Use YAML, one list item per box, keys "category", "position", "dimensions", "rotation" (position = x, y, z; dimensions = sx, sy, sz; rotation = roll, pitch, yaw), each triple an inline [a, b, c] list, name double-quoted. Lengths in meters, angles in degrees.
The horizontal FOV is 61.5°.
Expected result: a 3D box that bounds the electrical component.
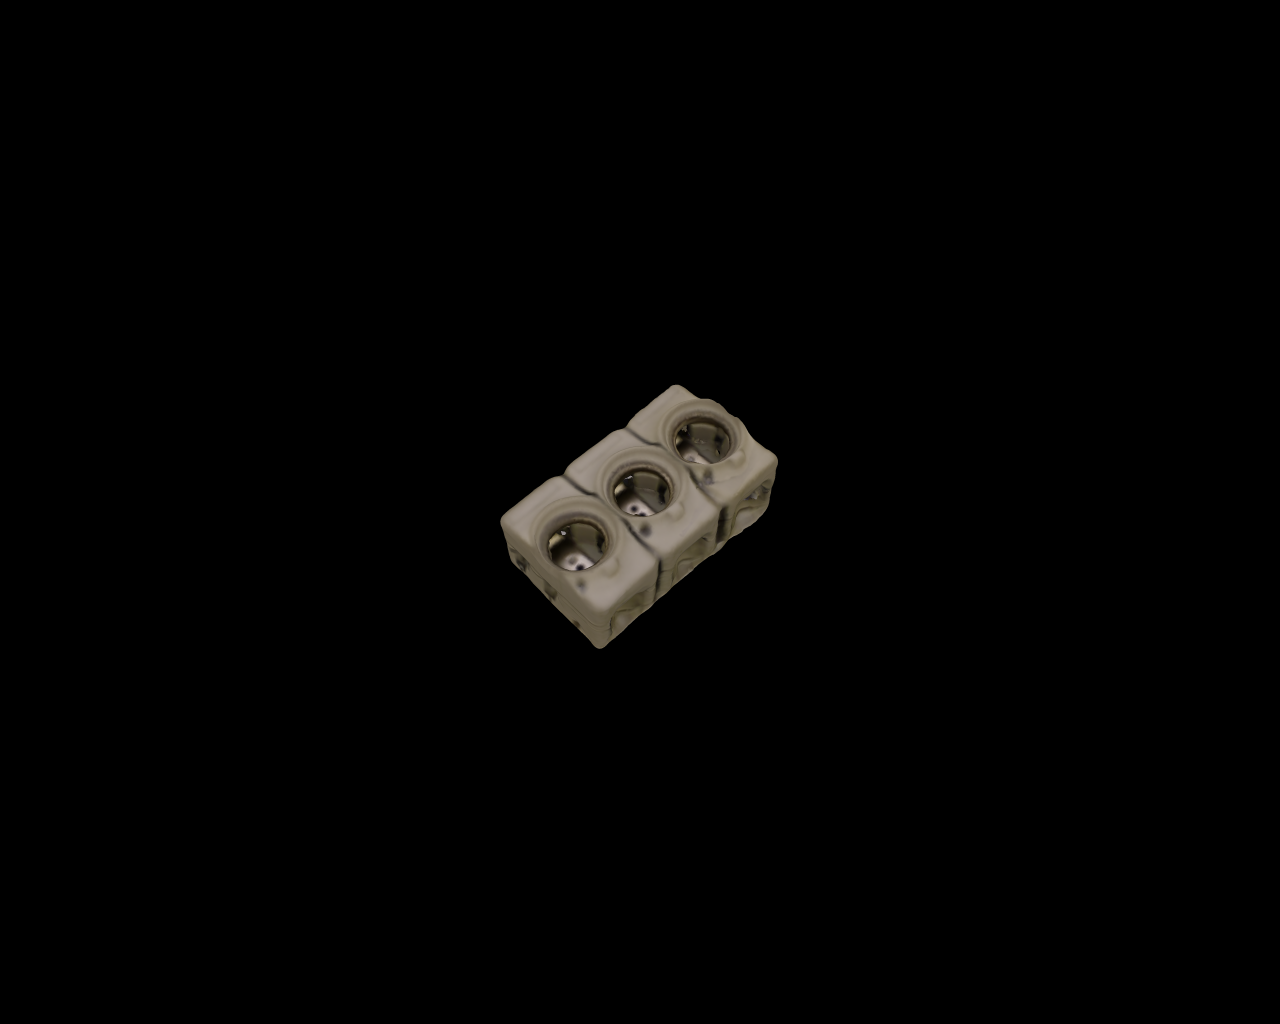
- category: "electrical component"
  position: [0.001, -0.003, 0.650]
  dimensions: [0.150, 0.089, 0.061]
  rotation: [-39, -24, -22]
